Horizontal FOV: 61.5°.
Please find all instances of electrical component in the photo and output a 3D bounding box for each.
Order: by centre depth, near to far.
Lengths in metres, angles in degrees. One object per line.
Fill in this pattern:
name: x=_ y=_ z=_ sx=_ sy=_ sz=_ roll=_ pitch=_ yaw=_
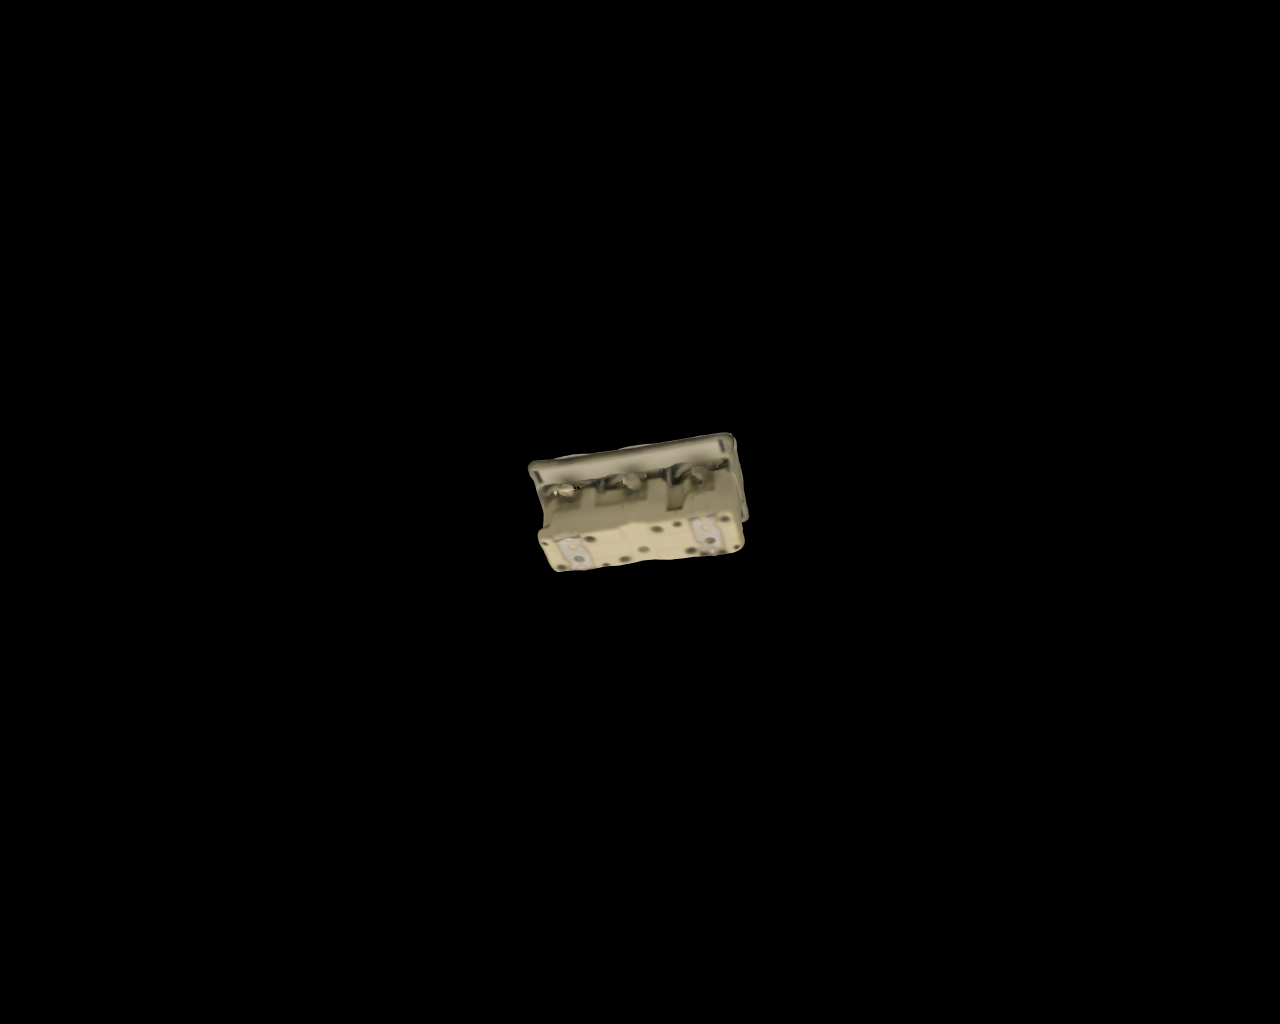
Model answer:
electrical component: x=0.001 y=-0.003 z=0.650 sx=0.121 sy=0.063 sz=0.078 roll=-7 pitch=-39 yaw=9
